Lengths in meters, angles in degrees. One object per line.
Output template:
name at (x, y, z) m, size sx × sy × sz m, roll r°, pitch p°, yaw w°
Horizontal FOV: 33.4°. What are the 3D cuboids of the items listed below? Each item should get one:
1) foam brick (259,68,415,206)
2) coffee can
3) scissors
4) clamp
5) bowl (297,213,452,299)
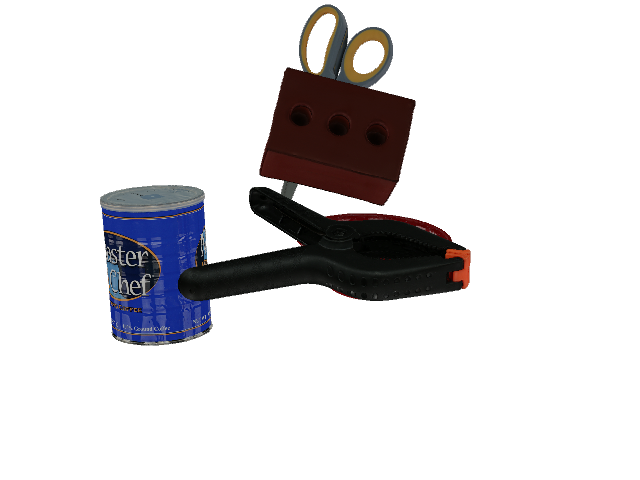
foam brick at (0.009, -0.059, 0.616) m, size 0.078 × 0.053 × 0.051 m, roll 13°, pitch -14°, yaw -1°
coffee can at (-0.163, 0.022, 1.069) m, size 0.103 × 0.140 × 0.103 m, roll -2°, pitch 13°, yaw 0°
scissors at (0.014, -0.115, 0.974) m, size 0.096 × 0.202 × 0.016 m, roll 4°, pitch -4°, yaw 13°
clamp at (0.011, 0.004, 0.828) m, size 0.210 × 0.036 × 0.164 m, roll 3°, pitch 30°, yaw 10°
bowl at (0.054, 0.021, 1.105) m, size 0.162 × 0.055 × 0.162 m, roll 1°, pitch 18°, yaw -1°
